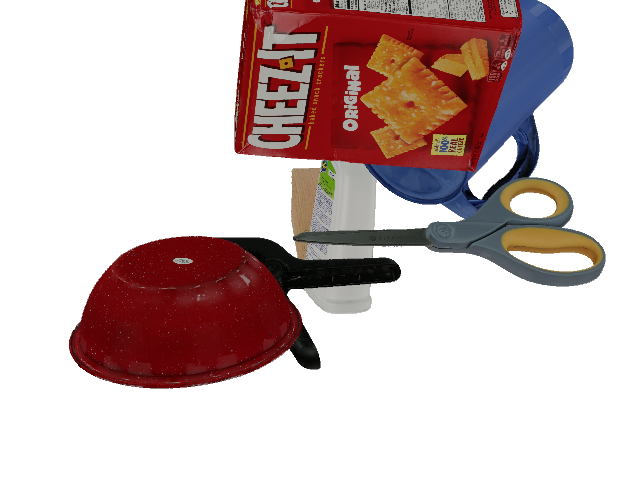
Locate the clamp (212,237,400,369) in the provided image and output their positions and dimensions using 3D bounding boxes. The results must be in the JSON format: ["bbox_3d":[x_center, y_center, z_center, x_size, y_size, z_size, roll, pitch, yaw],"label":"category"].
[{"bbox_3d":[-0.047,0.046,1.036,0.210,0.036,0.164,15,39,20],"label":"clamp"}]

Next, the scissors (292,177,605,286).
[{"bbox_3d":[0.088,-0.015,0.701,0.201,0.096,0.016,11,-42,-1],"label":"scissors"}]

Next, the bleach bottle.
[{"bbox_3d":[0.031,-0.048,1.239,0.068,0.251,0.103,-2,22,-23],"label":"bleach bottle"}]

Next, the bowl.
[{"bbox_3d":[-0.094,0.039,0.733,0.162,0.055,0.162,-2,22,1],"label":"bowl"}]

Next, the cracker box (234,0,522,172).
[{"bbox_3d":[0.041,-0.138,0.876,0.213,0.072,0.164,3,-39,-7],"label":"cracker box"}]

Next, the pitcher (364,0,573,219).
[{"bbox_3d":[0.156,-0.139,1.059,0.145,0.149,0.242,23,45,31],"label":"pitcher"}]

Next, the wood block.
[{"bbox_3d":[0.012,-0.020,1.446,0.090,0.090,0.206,-1,26,-6],"label":"wood block"}]
